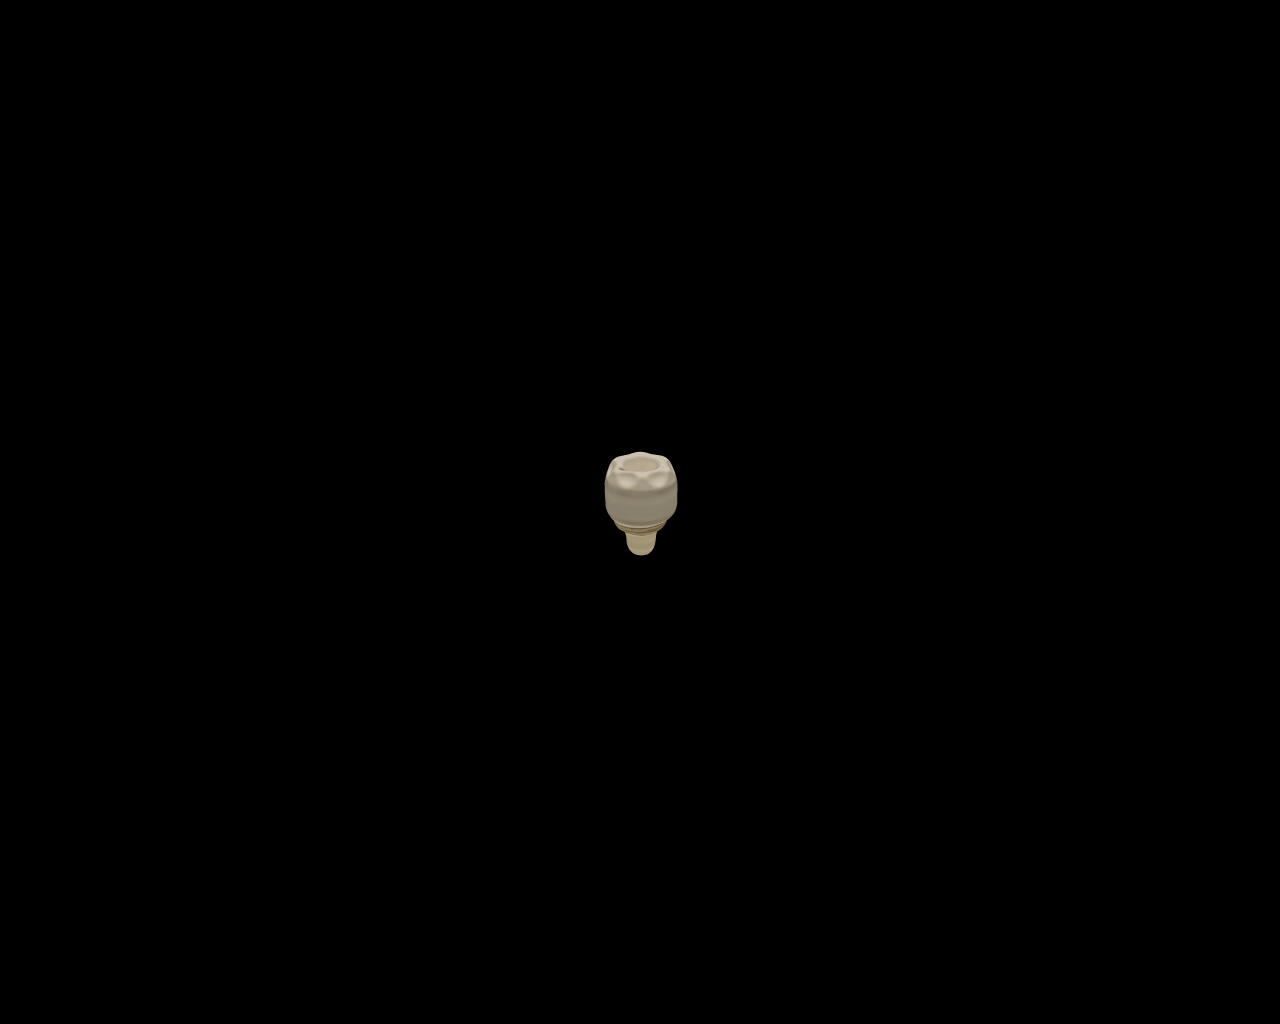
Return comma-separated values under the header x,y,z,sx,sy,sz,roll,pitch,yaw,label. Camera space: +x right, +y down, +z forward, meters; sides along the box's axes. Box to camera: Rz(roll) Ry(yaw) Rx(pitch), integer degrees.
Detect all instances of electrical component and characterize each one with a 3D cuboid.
x,y,z,sx,sy,sz,roll,pitch,yaw,label
0.001,-0.003,0.650,0.043,0.062,0.043,0,27,0,electrical component
